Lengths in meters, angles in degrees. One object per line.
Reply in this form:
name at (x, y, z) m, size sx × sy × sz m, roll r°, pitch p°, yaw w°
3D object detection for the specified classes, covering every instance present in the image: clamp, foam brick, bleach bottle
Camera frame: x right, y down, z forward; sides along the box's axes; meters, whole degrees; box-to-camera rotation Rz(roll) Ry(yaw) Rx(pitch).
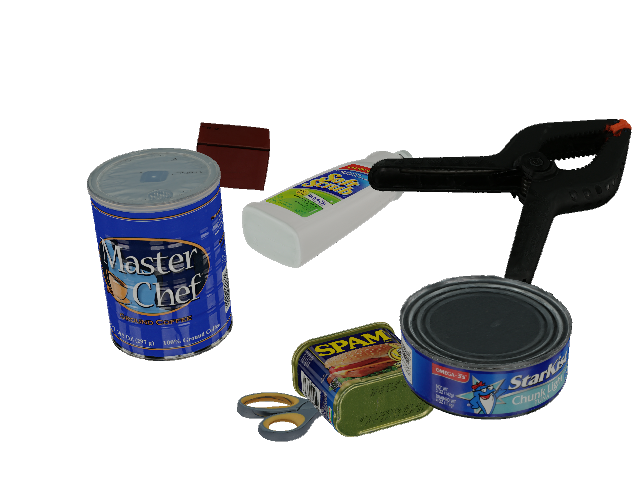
clamp at (0.164, -0.038, 0.808) m, size 0.209 × 0.036 × 0.165 m, roll -20°, pitch 46°, yaw -21°
foam brick at (-0.095, -0.091, 1.150) m, size 0.078 × 0.051 × 0.053 m, roll 5°, pitch 30°, yaw -4°
bleach bottle at (0.023, -0.056, 1.348) m, size 0.103 × 0.068 × 0.250 m, roll 26°, pitch 43°, yaw 35°

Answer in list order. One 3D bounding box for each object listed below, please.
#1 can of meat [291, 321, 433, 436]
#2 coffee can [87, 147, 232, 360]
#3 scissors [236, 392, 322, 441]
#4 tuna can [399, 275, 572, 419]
can of meat at (0.038, 0.119, 0.912) m, size 0.102 × 0.057 × 0.084 m, roll -12°, pitch 25°, yaw -22°
coffee can at (-0.126, 0.010, 0.855) m, size 0.103 × 0.140 × 0.103 m, roll -2°, pitch 29°, yaw 1°
scissors at (0.008, 0.195, 1.199) m, size 0.201 × 0.016 × 0.096 m, roll 2°, pitch 23°, yaw -10°
tuna can at (0.083, 0.053, 0.542) m, size 0.086 × 0.034 × 0.086 m, roll -2°, pitch 28°, yaw 1°
